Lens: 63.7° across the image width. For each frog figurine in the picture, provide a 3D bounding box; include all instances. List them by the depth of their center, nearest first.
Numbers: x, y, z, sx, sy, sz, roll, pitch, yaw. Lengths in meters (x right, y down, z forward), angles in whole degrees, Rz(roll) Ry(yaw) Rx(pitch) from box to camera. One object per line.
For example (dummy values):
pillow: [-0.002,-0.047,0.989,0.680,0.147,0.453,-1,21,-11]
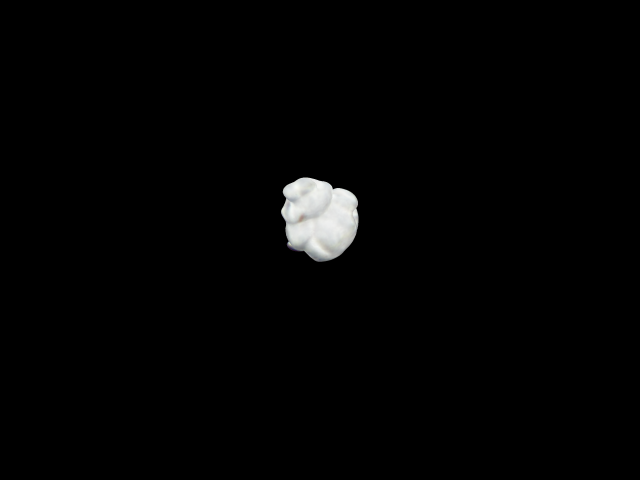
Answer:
frog figurine: [0.003,-0.043,0.850,0.138,0.124,0.156,-28,-26,-15]
